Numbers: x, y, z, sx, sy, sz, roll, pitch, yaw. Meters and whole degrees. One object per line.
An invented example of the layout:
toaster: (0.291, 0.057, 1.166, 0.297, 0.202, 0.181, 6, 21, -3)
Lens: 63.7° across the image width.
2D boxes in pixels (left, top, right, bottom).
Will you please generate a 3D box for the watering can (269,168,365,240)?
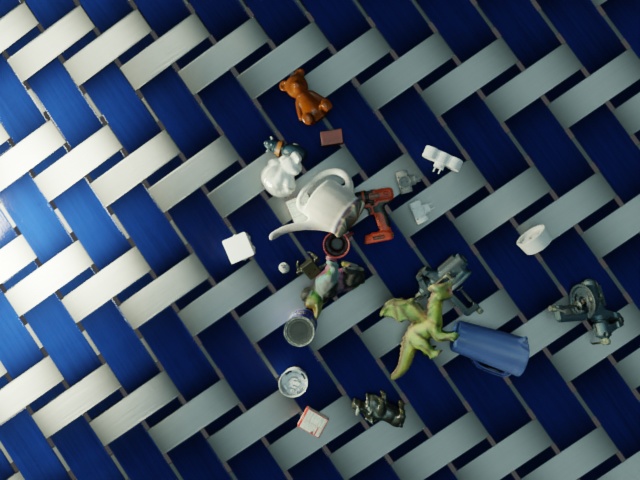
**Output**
watering can: (0.005, -0.088, 1.744, 0.226, 0.350, 0.102, 35, -12, 20)

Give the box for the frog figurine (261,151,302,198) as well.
frog figurine: (-0.123, -0.227, 1.773, 0.123, 0.139, 0.157, -5, -27, -46)

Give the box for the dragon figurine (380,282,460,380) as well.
dragon figurine: (0.308, 0.290, 1.725, 0.405, 0.243, 0.124, -45, 0, 22)
